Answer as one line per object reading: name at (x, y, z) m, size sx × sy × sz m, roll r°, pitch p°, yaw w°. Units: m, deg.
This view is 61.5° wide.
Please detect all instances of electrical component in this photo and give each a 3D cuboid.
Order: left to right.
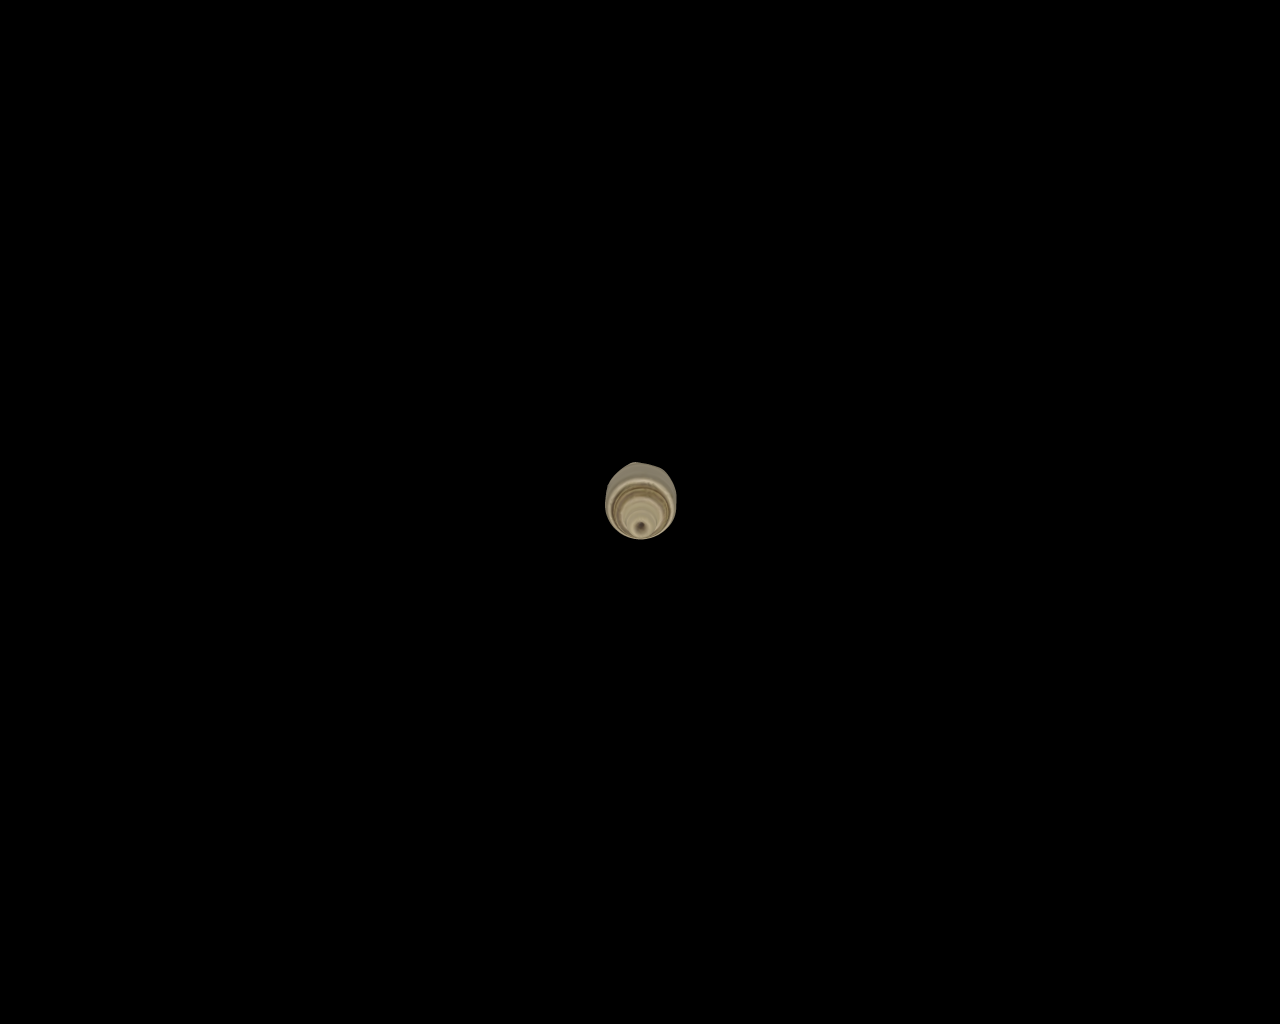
electrical component at (0.001, -0.003, 0.650) m, size 0.043 × 0.043 × 0.062 m, roll 0°, pitch 23°, yaw 0°
